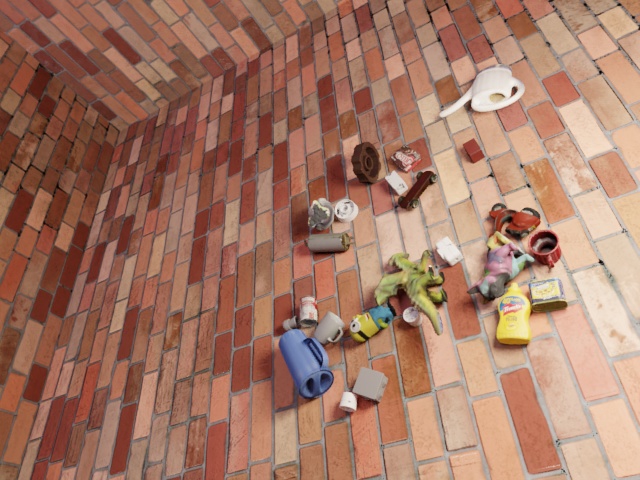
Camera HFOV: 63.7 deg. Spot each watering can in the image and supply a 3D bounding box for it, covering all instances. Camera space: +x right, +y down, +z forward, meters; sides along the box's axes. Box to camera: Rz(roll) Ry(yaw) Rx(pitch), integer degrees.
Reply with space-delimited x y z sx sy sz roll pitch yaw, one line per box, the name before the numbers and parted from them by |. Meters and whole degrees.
watering can | 0.673 -0.618 2.148 0.346 0.229 0.102 -4 -36 33

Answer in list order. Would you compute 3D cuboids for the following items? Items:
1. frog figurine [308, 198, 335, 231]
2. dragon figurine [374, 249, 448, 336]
frog figurine | 0.007 -0.112 2.234 0.122 0.137 0.160 -8 2 7
dragon figurine | 0.302 0.176 1.781 0.241 0.421 0.120 -21 -54 26
